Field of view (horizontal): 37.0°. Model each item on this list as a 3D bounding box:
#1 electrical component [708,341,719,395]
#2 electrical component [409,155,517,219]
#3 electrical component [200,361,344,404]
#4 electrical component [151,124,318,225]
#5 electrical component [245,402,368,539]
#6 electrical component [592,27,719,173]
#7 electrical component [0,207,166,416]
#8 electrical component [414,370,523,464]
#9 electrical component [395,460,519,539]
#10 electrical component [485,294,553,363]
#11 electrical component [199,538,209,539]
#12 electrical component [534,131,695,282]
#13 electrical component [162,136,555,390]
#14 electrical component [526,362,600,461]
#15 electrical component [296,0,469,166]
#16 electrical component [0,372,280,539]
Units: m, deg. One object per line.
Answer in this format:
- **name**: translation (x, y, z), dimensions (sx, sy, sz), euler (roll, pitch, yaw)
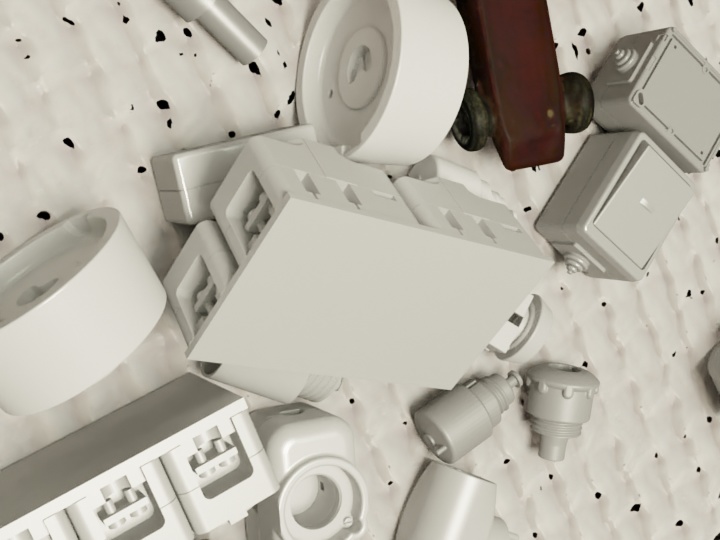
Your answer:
- **electrical component**: translation (0.300, 0.063, 0.760), dimensions (0.108, 0.108, 0.060), euler (-39, 103, -19)
- **electrical component**: translation (0.063, -0.043, 0.668), dimensions (0.078, 0.040, 0.040), euler (18, 85, -27)
- **electrical component**: translation (-0.046, 0.053, 0.618), dimensions (0.081, 0.043, 0.043), euler (22, 83, -26)
- **electrical component**: translation (-0.063, -0.035, 0.601), dimensions (0.083, 0.047, 0.075), euler (-16, 101, -24)
- **electrical component**: translation (-0.033, 0.130, 0.621), dimensions (0.054, 0.059, 0.095), euler (-7, 97, -26)
- **electrical component**: translation (0.195, -0.115, 0.717), dimensions (0.096, 0.061, 0.061), euler (36, 78, -24)
- **electrical component**: translation (-0.147, 0.025, 0.533), dimensions (0.108, 0.108, 0.060), euler (-41, 116, -18)
- **electrical component**: translation (0.070, 0.089, 0.681), dimensions (0.078, 0.040, 0.040), euler (-32, 107, -21)
- **electrical component**: translation (0.068, 0.170, 0.683), dimensions (0.079, 0.043, 0.077), euler (24, 83, -26)
- **electrical component**: translation (0.088, 0.029, 0.684), dimensions (0.055, 0.048, 0.066), euler (31, 80, -17)
- **electrical component**: translation (-0.086, 0.192, 0.589), dimensions (0.051, 0.080, 0.080), euler (42, 75, -17)
- **electrical component**: translation (0.167, -0.036, 0.709), dimensions (0.062, 0.061, 0.096), euler (39, 77, -23)
- **electrical component**: translation (0.000, 0.000, 0.587), dimensions (0.186, 0.060, 0.105), euler (11, 125, -39)
- **electrical component**: translation (0.131, 0.094, 0.710), dimensions (0.048, 0.048, 0.062), euler (3, 99, -27)
- **electrical component**: translation (0.017, -0.110, 0.606), dimensions (0.060, 0.108, 0.108), euler (6, 91, -33)
- **electrical component**: translation (-0.128, 0.120, 0.556), dimensions (0.150, 0.089, 0.061), euler (-27, 105, -23)
